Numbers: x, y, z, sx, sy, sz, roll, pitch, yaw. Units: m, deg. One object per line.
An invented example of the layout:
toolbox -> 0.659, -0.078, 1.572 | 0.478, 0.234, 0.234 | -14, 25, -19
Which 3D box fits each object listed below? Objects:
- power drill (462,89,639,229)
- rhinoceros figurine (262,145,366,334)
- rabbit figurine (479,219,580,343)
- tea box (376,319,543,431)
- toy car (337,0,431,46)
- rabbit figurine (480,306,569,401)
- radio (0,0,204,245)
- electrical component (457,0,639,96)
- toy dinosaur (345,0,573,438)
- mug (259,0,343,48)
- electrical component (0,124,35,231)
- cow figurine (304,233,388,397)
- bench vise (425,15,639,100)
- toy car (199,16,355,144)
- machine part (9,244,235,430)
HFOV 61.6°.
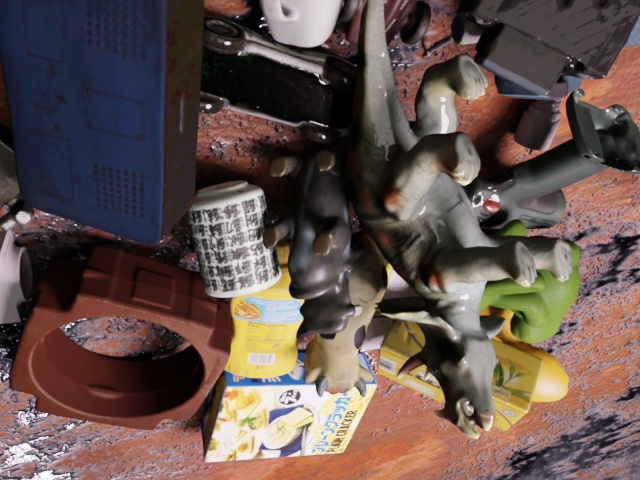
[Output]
power drill -> 0.205, -0.065, 0.562 | 0.232, 0.086, 0.207 | 7, 151, -28
rhinoceros figurine -> -0.001, -0.002, 0.542 | 0.073, 0.190, 0.112 | -4, 172, 23
rabbit figurine -> 0.210, 0.056, 0.626 | 0.170, 0.121, 0.159 | -8, 154, -13
tea box -> 0.157, 0.148, 0.630 | 0.170, 0.068, 0.098 | 22, 153, 13
toy car -> 0.079, -0.253, 0.442 | 0.089, 0.053, 0.202 | 9, 122, -27
rabbit figurine -> 0.254, 0.138, 0.719 | 0.162, 0.173, 0.121 | 1, 129, -25
radio -> -0.168, -0.117, 0.422 | 0.131, 0.073, 0.229 | 14, 123, 4
electrical component -> 0.172, -0.178, 0.390 | 0.115, 0.058, 0.134 | 23, 110, -5
toy dinosaur -> 0.091, -0.028, 0.499 | 0.192, 0.131, 0.404 | -20, 99, 43
mug -> -0.016, -0.203, 0.415 | 0.081, 0.109, 0.107 | 9, 137, 10
electrical component -> -0.289, -0.053, 0.475 | 0.078, 0.045, 0.102 | -30, 129, 7
cow figurine -> 0.028, 0.100, 0.643 | 0.085, 0.127, 0.194 | 7, 121, -16
bench vise -> 0.209, -0.247, 0.453 | 0.224, 0.129, 0.240 | -8, 108, -1
toy car -> -0.043, -0.142, 0.484 | 0.202, 0.056, 0.073 | 10, 128, -23
machine part -> -0.211, 0.110, 0.583 | 0.201, 0.087, 0.201 | 19, 123, -23
